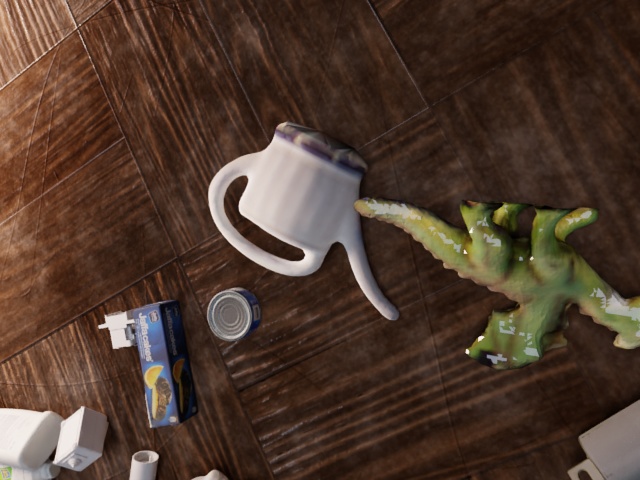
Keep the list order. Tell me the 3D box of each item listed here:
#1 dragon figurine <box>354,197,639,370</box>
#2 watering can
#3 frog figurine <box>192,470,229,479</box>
[{"bbox_3d":[0.246,0.064,0.692,0.410,0.123,0.241,4,98,19],"label":"dragon figurine"},{"bbox_3d":[0.002,-0.039,0.782,0.348,0.104,0.223,27,97,4],"label":"watering can"},{"bbox_3d":[-0.148,0.438,0.828,0.160,0.120,0.139,-20,71,-18],"label":"frog figurine"}]
